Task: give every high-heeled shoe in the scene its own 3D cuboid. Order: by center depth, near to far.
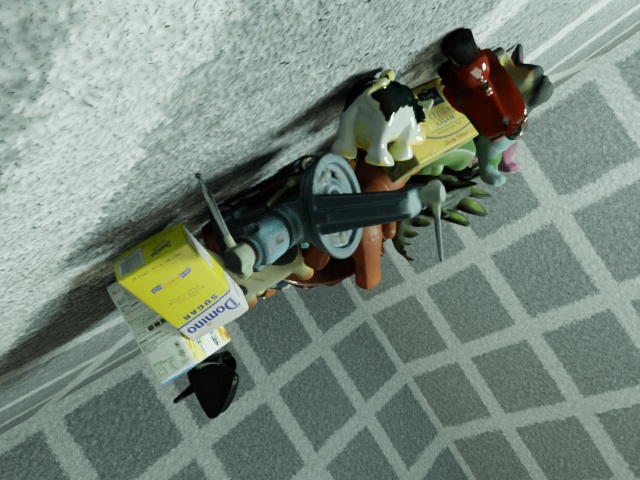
[{"bbox_3d":[-0.151,0.215,0.880,0.145,0.086,0.249,-32,-177,-41],"label":"high-heeled shoe"}]

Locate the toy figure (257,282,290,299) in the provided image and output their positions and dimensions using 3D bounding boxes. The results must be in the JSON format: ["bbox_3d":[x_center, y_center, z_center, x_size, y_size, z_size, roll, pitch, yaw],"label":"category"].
[{"bbox_3d":[-0.104,0.078,1.067,0.058,0.064,0.154,3,153,-42],"label":"toy figure"}]

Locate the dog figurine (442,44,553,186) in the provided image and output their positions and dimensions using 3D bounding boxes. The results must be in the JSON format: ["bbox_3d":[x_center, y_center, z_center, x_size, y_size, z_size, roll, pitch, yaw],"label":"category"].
[{"bbox_3d":[0.286,-0.215,0.910,0.192,0.219,0.108,22,-146,37],"label":"dog figurine"}]

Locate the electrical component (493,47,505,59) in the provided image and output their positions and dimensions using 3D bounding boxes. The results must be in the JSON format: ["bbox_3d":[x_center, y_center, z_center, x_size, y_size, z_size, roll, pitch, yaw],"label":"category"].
[{"bbox_3d":[0.228,-0.250,0.801,0.094,0.021,0.063,-31,177,-1],"label":"electrical component"}]

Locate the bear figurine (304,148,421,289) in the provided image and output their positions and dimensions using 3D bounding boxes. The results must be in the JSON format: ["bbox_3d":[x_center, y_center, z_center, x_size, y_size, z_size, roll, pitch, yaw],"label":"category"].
[{"bbox_3d":[0.065,-0.048,0.780,0.131,0.120,0.196,95,19,-44],"label":"bear figurine"}]

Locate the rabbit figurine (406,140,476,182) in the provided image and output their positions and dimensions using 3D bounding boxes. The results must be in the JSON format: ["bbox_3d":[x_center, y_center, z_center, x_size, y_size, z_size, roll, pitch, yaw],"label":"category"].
[{"bbox_3d":[0.147,-0.135,0.897,0.159,0.121,0.170,-22,168,-35],"label":"rabbit figurine"}]

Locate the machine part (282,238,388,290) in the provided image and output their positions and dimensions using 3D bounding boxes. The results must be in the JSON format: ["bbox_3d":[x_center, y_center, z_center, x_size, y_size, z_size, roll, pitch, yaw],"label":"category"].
[{"bbox_3d":[-0.002,-0.003,0.919,0.201,0.087,0.201,-34,138,28],"label":"machine part"}]

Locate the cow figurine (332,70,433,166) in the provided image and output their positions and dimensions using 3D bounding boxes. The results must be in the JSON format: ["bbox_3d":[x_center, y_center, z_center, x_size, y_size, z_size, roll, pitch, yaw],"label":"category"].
[{"bbox_3d":[0.079,-0.141,0.600,0.167,0.068,0.098,-31,134,-58],"label":"cow figurine"}]

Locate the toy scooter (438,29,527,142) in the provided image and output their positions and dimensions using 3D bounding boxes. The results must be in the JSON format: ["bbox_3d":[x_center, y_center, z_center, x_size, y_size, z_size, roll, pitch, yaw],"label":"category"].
[{"bbox_3d":[0.201,-0.177,0.658,0.075,0.135,0.184,-35,177,17],"label":"toy scooter"}]

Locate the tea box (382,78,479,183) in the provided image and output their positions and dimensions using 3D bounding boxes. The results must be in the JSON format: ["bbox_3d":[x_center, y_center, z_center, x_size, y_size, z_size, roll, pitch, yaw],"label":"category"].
[{"bbox_3d":[0.150,-0.160,0.754,0.169,0.098,0.068,-32,177,-31],"label":"tea box"}]

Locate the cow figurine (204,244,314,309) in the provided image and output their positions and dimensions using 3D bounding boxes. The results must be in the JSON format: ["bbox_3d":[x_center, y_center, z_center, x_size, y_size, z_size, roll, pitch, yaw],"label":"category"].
[{"bbox_3d":[-0.120,0.037,0.781,0.195,0.086,0.127,-25,135,-2],"label":"cow figurine"}]

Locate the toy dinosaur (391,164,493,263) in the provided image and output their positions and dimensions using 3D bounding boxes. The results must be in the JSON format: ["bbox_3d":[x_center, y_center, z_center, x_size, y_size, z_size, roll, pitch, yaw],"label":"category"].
[{"bbox_3d":[0.209,-0.081,1.003,0.199,0.104,0.471,1,-149,36],"label":"toy dinosaur"}]

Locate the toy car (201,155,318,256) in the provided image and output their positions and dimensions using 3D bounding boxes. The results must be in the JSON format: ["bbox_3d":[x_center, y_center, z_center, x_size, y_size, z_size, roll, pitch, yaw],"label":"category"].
[{"bbox_3d":[-0.069,-0.050,0.721,0.202,0.053,0.089,-34,160,-20],"label":"toy car"}]

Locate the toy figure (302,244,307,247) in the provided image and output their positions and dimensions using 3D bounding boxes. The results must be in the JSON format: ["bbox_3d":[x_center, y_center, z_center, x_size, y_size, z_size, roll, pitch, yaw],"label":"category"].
[{"bbox_3d":[-0.042,0.007,1.140,0.180,0.089,0.082,-60,-168,-25],"label":"toy figure"}]

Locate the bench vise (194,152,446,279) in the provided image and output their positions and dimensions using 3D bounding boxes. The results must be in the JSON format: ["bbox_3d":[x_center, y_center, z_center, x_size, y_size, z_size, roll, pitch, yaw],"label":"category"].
[{"bbox_3d":[0.008,-0.029,0.574,0.241,0.128,0.223,-6,-171,31],"label":"bench vise"}]
